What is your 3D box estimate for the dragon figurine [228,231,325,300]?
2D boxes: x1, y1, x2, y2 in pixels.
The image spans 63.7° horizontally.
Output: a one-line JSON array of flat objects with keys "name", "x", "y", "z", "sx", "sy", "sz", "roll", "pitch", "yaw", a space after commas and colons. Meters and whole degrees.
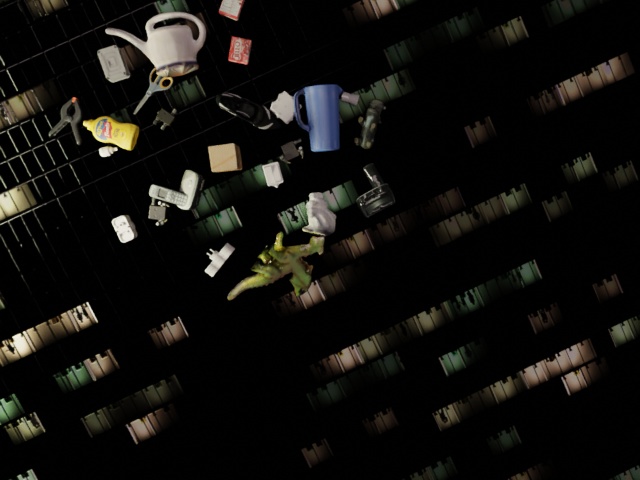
[{"name": "dragon figurine", "x": -0.137, "y": 0.127, "z": 1.963, "sx": 0.241, "sy": 0.123, "sz": 0.409, "roll": 39, "pitch": 93, "yaw": -14}]

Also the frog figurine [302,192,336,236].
[{"name": "frog figurine", "x": 0.006, "y": -0.098, "z": 1.946, "sx": 0.137, "sy": 0.123, "sz": 0.160, "roll": 15, "pitch": 85, "yaw": -38}]

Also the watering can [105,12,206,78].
[{"name": "watering can", "x": -0.577, "y": -0.697, "z": 1.861, "sx": 0.348, "sy": 0.104, "sz": 0.223, "roll": -12, "pitch": 96, "yaw": -4}]
